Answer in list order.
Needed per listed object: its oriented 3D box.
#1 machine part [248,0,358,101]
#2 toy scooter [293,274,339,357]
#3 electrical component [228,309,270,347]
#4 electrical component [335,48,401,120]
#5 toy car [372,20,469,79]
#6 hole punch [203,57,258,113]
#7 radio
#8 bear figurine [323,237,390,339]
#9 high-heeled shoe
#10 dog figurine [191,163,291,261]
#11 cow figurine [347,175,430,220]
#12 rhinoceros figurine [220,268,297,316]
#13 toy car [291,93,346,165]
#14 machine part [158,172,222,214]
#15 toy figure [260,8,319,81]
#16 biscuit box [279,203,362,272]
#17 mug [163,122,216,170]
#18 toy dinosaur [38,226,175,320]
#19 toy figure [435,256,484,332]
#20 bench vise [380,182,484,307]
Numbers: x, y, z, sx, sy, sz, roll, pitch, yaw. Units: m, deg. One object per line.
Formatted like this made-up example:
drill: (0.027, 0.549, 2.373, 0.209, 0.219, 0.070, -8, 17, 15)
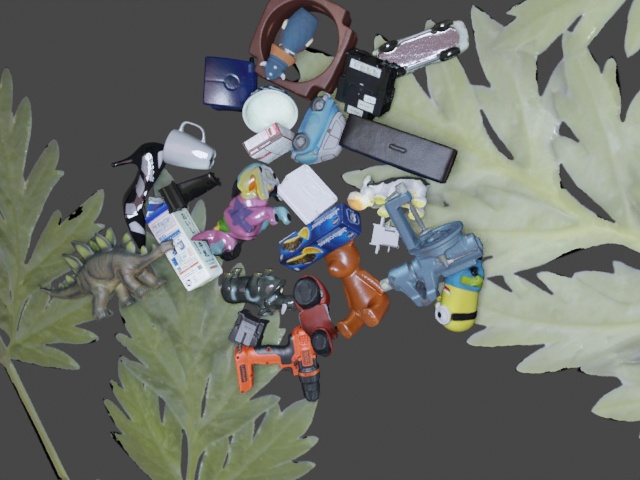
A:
machine part: (-0.035, -0.418, 1.159, 0.201, 0.087, 0.201, 28, 99, 9)
toy scooter: (0.001, 0.169, 1.195, 0.075, 0.135, 0.184, -21, 71, 15)
electrical component: (-0.176, 0.230, 1.273, 0.075, 0.048, 0.119, 27, 99, 10)
electrical component: (0.097, -0.319, 1.128, 0.115, 0.058, 0.134, 30, 131, 19)
toy car: (0.207, -0.393, 1.119, 0.202, 0.056, 0.073, -16, 98, 16)
hole punch: (-0.203, -0.348, 1.207, 0.116, 0.092, 0.142, 4, 93, 9)
radio: (0.163, -0.185, 1.108, 0.230, 0.131, 0.073, 23, 100, 11)
bear figurine: (0.065, 0.091, 1.162, 0.120, 0.132, 0.195, -31, 94, 41)
high-heeled shoe: (-0.409, -0.108, 1.302, 0.145, 0.086, 0.248, -15, 111, -15)
dog figurine: (-0.192, -0.058, 1.222, 0.219, 0.108, 0.191, -19, 91, 17)
cow figurine: (0.146, -0.102, 1.148, 0.168, 0.068, 0.098, 6, 53, 14)
rhinoceros figurine: (-0.141, 0.122, 1.241, 0.190, 0.073, 0.112, 7, 96, 13)
toy car: (0.009, -0.226, 1.159, 0.103, 0.109, 0.161, 28, 96, 4)
machine part: (-0.297, -0.116, 1.243, 0.139, 0.039, 0.084, -25, 68, -16)
toy figure: (-0.062, -0.393, 1.096, 0.064, 0.058, 0.154, 42, 108, 13)
biscuit box: (-0.002, -0.004, 1.159, 0.203, 0.062, 0.059, -33, 43, 35)
mug: (-0.295, -0.213, 1.249, 0.107, 0.081, 0.109, 20, 95, -1)
toy dinosaur: (-0.527, 0.084, 1.305, 0.472, 0.105, 0.198, -27, 89, 25)
toy figure: (0.300, 0.106, 1.130, 0.089, 0.082, 0.180, 19, 97, 13)
bench vise: (0.194, 0.003, 1.077, 0.224, 0.129, 0.240, -25, 100, 32)
